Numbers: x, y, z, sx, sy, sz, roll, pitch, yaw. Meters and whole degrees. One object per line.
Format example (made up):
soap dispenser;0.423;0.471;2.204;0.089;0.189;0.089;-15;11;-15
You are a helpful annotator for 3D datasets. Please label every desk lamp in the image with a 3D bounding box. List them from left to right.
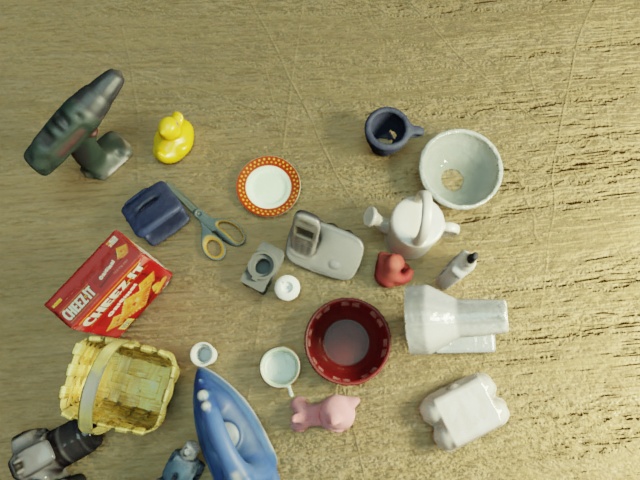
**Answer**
desk lamp;0.235;0.143;1.012;0.203;0.213;0.118;-1;77;-1

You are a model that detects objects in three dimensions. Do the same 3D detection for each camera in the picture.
camera;-0.453;0.381;1.001;0.137;0.101;0.143;-28;79;-7

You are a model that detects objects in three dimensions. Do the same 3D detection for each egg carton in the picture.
egg carton;0.263;0.312;1.048;0.150;0.069;0.107;-26;79;-7

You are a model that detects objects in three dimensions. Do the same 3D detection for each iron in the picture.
iron;-0.169;0.336;0.997;0.119;0.141;0.258;-28;79;-7

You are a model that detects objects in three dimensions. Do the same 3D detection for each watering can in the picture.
watering can;0.170;-0.029;1.060;0.173;0.194;0.101;-15;78;-4

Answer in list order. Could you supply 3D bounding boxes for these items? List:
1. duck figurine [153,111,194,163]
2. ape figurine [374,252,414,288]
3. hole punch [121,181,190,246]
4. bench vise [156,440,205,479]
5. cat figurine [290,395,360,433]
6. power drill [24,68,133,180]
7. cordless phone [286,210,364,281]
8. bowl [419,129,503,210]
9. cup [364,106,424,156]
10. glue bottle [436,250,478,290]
duck figurine;-0.301;-0.210;1.148;0.077;0.086;0.105;27;78;5
ape figurine;0.139;0.052;1.094;0.076;0.092;0.078;-35;80;-8
hole punch;-0.325;-0.056;1.110;0.109;0.091;0.101;-38;80;-9
bench vise;-0.275;0.430;0.933;0.121;0.220;0.207;9;77;1
cat figurine;0.008;0.311;1.018;0.128;0.118;0.067;-5;77;-2
power drill;-0.434;-0.200;1.080;0.075;0.208;0.230;43;80;8
cordless phone;0.010;0.004;1.054;0.147;0.185;0.094;17;77;3
bowl;0.274;-0.133;1.148;0.167;0.075;0.167;0;77;-1
cup;0.145;-0.208;1.152;0.117;0.095;0.092;1;77;-1
glue bottle;0.262;0.047;1.056;0.037;0.173;0.078;42;80;8
